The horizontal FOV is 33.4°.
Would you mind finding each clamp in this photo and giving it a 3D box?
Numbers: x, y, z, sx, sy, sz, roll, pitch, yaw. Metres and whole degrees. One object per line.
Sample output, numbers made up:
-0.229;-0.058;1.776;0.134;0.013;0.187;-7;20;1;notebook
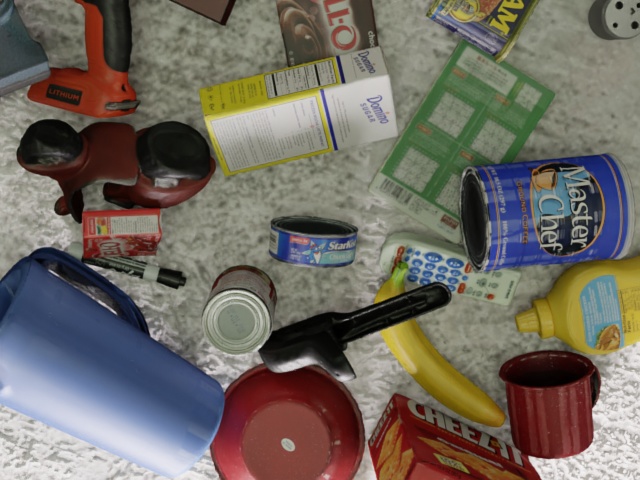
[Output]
0.004;0.097;1.012;0.210;0.164;0.036;-15;102;40;clamp

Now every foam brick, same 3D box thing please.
-0.117;-0.242;1.007;0.078;0.053;0.051;24;100;-4;foam brick

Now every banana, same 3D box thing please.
0.109;0.115;1.070;0.037;0.070;0.198;-42;101;-36;banana

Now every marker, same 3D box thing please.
-0.194;0.026;1.075;0.121;0.020;0.020;16;100;-3;marker

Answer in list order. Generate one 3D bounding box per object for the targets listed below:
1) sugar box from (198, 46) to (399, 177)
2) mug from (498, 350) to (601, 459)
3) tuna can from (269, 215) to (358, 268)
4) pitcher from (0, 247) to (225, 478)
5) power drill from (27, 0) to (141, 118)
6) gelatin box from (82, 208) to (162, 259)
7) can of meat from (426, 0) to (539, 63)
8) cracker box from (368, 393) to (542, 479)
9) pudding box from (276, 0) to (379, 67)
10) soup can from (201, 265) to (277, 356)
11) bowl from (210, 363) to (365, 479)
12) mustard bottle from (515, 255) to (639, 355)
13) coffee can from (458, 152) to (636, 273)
-0.018;-0.121;1.011;0.176;0.093;0.048;-15;56;1;sugar box
0.239;0.162;1.071;0.117;0.093;0.081;-19;109;-33;mug
-0.007;0.001;1.036;0.086;0.086;0.034;5;102;-1;tuna can
-0.213;0.121;1.025;0.242;0.145;0.149;34;86;-24;pitcher
-0.226;-0.216;0.992;0.185;0.057;0.188;18;110;27;power drill
-0.192;-0.005;1.027;0.073;0.089;0.030;-2;77;-13;gelatin box
0.160;-0.233;1.003;0.084;0.057;0.102;30;91;-2;can of meat
0.138;0.233;1.013;0.164;0.213;0.072;26;98;-5;cracker box
0.007;-0.211;1.019;0.090;0.039;0.113;-10;101;1;pudding box
-0.078;0.068;1.040;0.068;0.102;0.068;0;101;0;soup can
-0.034;0.203;1.073;0.162;0.055;0.162;0;88;0;bowl
0.289;0.064;1.060;0.191;0.058;0.096;-12;109;2;mustard bottle
0.212;-0.026;1.013;0.140;0.103;0.103;-6;101;-6;coffee can
